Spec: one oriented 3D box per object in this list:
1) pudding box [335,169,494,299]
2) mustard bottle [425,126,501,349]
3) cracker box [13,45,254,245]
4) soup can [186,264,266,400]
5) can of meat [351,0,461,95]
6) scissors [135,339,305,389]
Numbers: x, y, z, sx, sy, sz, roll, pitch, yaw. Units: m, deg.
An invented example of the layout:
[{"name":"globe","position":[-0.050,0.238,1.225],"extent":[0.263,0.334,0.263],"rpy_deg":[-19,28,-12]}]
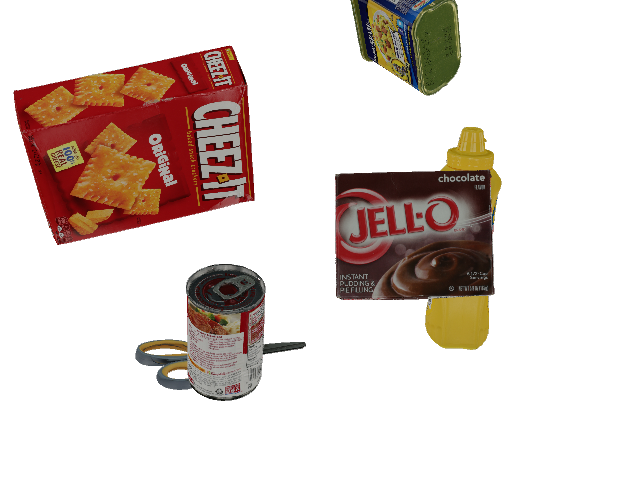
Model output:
[{"name":"pudding box","position":[0.067,-0.003,0.765],"extent":[0.113,0.090,0.039],"rpy_deg":[-1,-6,4]},{"name":"mustard bottle","position":[0.128,-0.006,0.955],"extent":[0.058,0.192,0.096],"rpy_deg":[3,18,4]},{"name":"cracker box","position":[-0.177,-0.090,1.055],"extent":[0.213,0.072,0.164],"rpy_deg":[-13,-39,-11]},{"name":"soup can","position":[-0.083,0.081,0.934],"extent":[0.068,0.102,0.068],"rpy_deg":[3,34,-2]},{"name":"can of meat","position":[0.080,-0.192,0.970],"extent":[0.057,0.102,0.084],"rpy_deg":[-37,53,-17]},{"name":"scissors","position":[-0.104,0.136,1.191],"extent":[0.201,0.016,0.096],"rpy_deg":[3,25,-15]}]
